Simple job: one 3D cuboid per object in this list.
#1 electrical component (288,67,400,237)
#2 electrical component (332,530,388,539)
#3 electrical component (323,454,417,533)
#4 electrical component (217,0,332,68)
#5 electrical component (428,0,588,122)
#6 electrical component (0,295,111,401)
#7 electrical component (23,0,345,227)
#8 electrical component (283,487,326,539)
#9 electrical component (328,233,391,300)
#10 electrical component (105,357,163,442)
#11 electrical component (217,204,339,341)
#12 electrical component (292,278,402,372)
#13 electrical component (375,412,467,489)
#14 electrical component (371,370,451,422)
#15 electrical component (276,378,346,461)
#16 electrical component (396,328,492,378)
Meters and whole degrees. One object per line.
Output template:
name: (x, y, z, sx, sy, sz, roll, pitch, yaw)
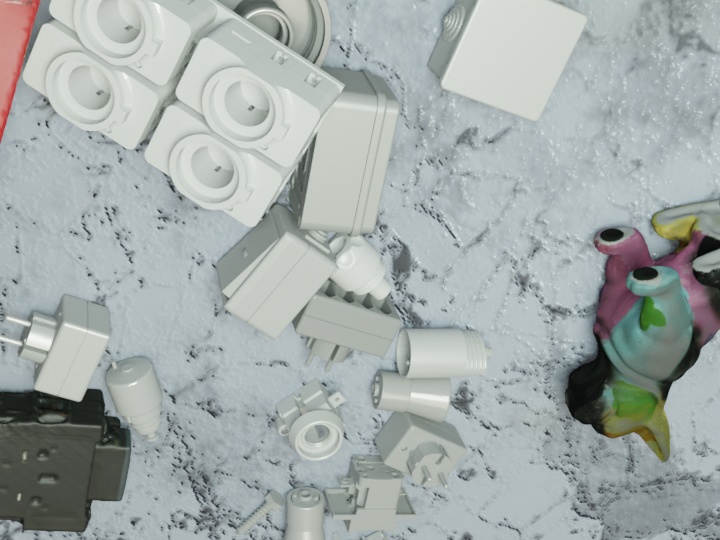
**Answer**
electrical component: (-0.014, -0.090, 0.811, 0.057, 0.078, 0.113, 5, 116, -14)
electrical component: (0.007, 0.288, 1.039, 0.064, 0.042, 0.081, -26, 122, -2)
electrical component: (0.011, 0.206, 0.997, 0.081, 0.042, 0.063, 4, 115, -18)
electrical component: (-0.071, -0.173, 0.760, 0.108, 0.060, 0.108, -6, 119, -12)
electrical component: (0.109, -0.172, 0.816, 0.100, 0.048, 0.099, 16, 112, -22)
electrical component: (-0.244, 0.056, 0.845, 0.077, 0.047, 0.065, 20, 111, -23)
electrical component: (-0.121, -0.124, 0.719, 0.186, 0.060, 0.105, 33, 122, -3)
electrical component: (-0.051, 0.235, 0.997, 0.044, 0.044, 0.065, -3, 113, -13)
electrical component: (0.000, 0.000, 0.882, 0.043, 0.043, 0.062, -42, 120, 9)
electrical component: (-0.184, 0.109, 0.893, 0.040, 0.040, 0.078, -16, 120, -6)
electrical component: (-0.065, -0.006, 0.850, 0.061, 0.061, 0.096, 35, 104, -25)
electrical component: (-0.021, 0.052, 0.902, 0.083, 0.047, 0.075, 18, 112, -23)
electrical component: (0.060, 0.169, 0.969, 0.066, 0.076, 0.047, 27, 108, -26)
electrical component: (0.043, 0.109, 0.954, 0.065, 0.044, 0.044, 8, 115, -14)
electrical component: (-0.041, 0.132, 0.935, 0.066, 0.055, 0.048, -34, 121, 5)
electrical component: (0.077, 0.073, 0.941, 0.081, 0.043, 0.043, 1, 117, -15)
